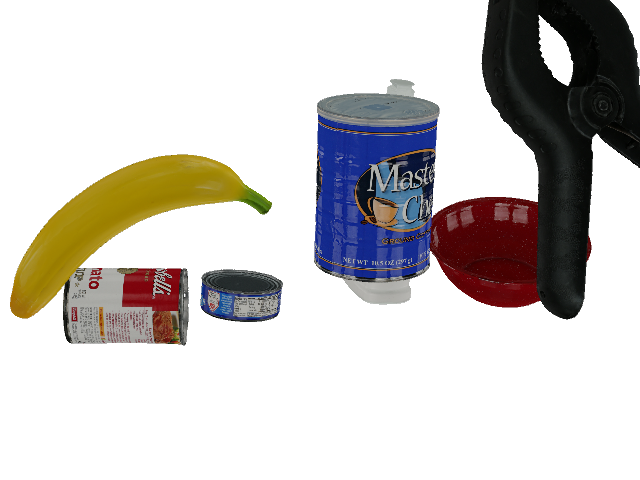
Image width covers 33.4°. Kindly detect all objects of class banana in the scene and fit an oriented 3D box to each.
[{"bbox_3d":[-0.136,-0.011,0.731,0.198,0.069,0.037,-23,9,5],"label":"banana"}]

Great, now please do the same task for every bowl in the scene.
[{"bbox_3d":[0.183,0.018,1.059,0.162,0.055,0.162,0,32,0],"label":"bowl"}]

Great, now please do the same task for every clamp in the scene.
[{"bbox_3d":[0.119,-0.051,0.506,0.120,0.171,0.039,-37,6,-24],"label":"clamp"}]

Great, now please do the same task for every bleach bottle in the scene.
[{"bbox_3d":[0.079,-0.059,1.240,0.068,0.251,0.103,-1,22,-22],"label":"bleach bottle"}]

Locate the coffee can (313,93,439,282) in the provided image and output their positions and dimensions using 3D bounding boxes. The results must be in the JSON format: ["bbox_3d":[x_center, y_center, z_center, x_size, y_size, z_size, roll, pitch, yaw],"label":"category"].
[{"bbox_3d":[0.047,-0.047,0.914,0.103,0.140,0.103,1,19,-1],"label":"coffee can"}]

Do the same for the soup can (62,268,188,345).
[{"bbox_3d":[-0.169,0.058,0.937,0.102,0.068,0.068,1,0,-3],"label":"soup can"}]

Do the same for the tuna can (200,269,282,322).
[{"bbox_3d":[-0.084,0.058,1.125,0.086,0.034,0.086,5,13,-1],"label":"tuna can"}]
